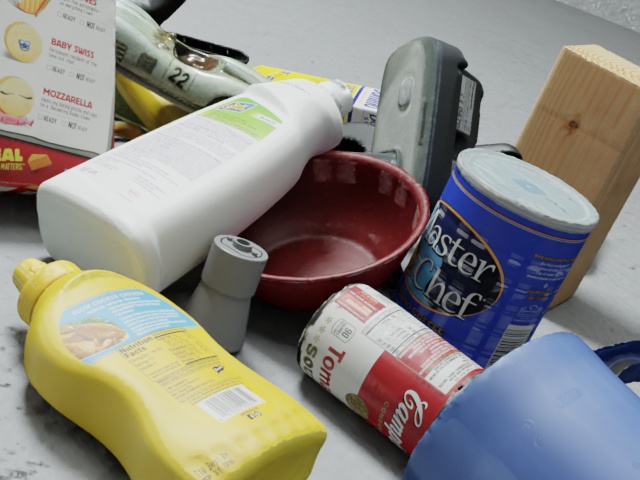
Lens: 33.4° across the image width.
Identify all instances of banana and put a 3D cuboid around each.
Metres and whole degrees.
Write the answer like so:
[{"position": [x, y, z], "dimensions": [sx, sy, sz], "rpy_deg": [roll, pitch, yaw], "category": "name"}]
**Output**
[{"position": [-0.122, -0.088, 0.840], "dimensions": [0.069, 0.037, 0.198], "rpy_deg": [9, 29, -42], "category": "banana"}]

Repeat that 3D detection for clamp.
[{"position": [-0.151, -0.190, 1.002], "dimensions": [0.171, 0.120, 0.039], "rpy_deg": [-20, 32, 6], "category": "clamp"}, {"position": [0.054, -0.057, 0.904], "dimensions": [0.164, 0.036, 0.210], "rpy_deg": [-39, 49, -18], "category": "clamp"}]

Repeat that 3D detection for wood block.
[{"position": [0.213, -0.053, 0.911], "dimensions": [0.091, 0.206, 0.090], "rpy_deg": [34, 26, 23], "category": "wood block"}]

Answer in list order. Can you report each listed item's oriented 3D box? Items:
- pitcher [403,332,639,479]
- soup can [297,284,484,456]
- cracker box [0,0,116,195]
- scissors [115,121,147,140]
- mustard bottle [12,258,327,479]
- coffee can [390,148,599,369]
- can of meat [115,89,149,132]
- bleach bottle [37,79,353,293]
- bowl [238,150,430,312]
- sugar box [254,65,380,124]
[{"position": [0.166, 0.160, 0.498], "dimensions": [0.144, 0.149, 0.243], "rpy_deg": [9, 29, -52], "category": "pitcher"}, {"position": [0.045, 0.080, 0.641], "dimensions": [0.102, 0.069, 0.068], "rpy_deg": [35, 26, 27], "category": "soup can"}, {"position": [-0.218, -0.138, 0.689], "dimensions": [0.163, 0.214, 0.072], "rpy_deg": [2, -5, -40], "category": "cracker box"}, {"position": [-0.128, -0.041, 0.804], "dimensions": [0.096, 0.016, 0.202], "rpy_deg": [15, 25, -19], "category": "scissors"}, {"position": [-0.094, 0.067, 0.548], "dimensions": [0.192, 0.058, 0.096], "rpy_deg": [36, 31, 26], "category": "mustard bottle"}, {"position": [0.114, 0.021, 0.740], "dimensions": [0.102, 0.140, 0.103], "rpy_deg": [20, 23, -9], "category": "coffee can"}, {"position": [-0.131, -0.129, 0.943], "dimensions": [0.102, 0.057, 0.084], "rpy_deg": [25, 20, 1], "category": "can of meat"}, {"position": [-0.060, -0.049, 0.713], "dimensions": [0.103, 0.068, 0.250], "rpy_deg": [29, 44, 29], "category": "bleach bottle"}, {"position": [-0.005, 0.001, 0.737], "dimensions": [0.162, 0.055, 0.162], "rpy_deg": [-3, 34, 2], "category": "bowl"}, {"position": [0.001, -0.128, 1.024], "dimensions": [0.176, 0.048, 0.093], "rpy_deg": [12, 21, 19], "category": "sugar box"}]
